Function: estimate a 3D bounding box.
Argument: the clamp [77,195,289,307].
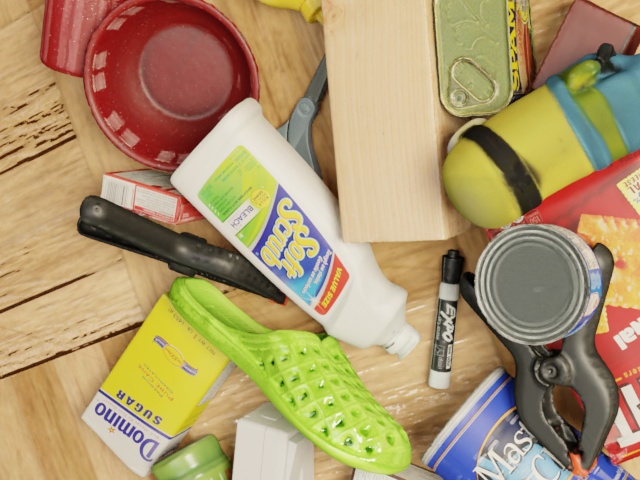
[{"bbox_3d":[-0.122,0.010,0.946,0.210,0.164,0.036,20,83,-4],"label":"clamp"}]

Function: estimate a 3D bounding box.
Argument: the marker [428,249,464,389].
[{"bbox_3d":[0.108,0.067,0.912,0.020,0.020,0.121,10,102,24],"label":"marker"}]

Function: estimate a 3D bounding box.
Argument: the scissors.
[{"bbox_3d":[-0.002,-0.097,0.941,0.096,0.016,0.202,48,115,10],"label":"scissors"}]

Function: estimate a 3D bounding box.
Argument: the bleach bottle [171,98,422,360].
[{"bbox_3d":[-0.006,0.001,0.914,0.251,0.068,0.103,44,115,-3],"label":"bleach bottle"}]

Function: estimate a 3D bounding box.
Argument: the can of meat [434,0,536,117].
[{"bbox_3d":[0.131,-0.149,0.828,0.058,0.083,0.102,-2,98,26],"label":"can of meat"}]

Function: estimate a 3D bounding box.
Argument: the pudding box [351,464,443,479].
[{"bbox_3d":[0.077,0.247,0.947,0.114,0.039,0.090,18,106,21],"label":"pudding box"}]

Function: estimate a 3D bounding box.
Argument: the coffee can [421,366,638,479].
[{"bbox_3d":[0.166,0.185,0.856,0.140,0.102,0.103,40,113,15],"label":"coffee can"}]

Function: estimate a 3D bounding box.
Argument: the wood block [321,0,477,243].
[{"bbox_3d":[0.066,-0.106,0.865,0.091,0.090,0.206,-2,97,26],"label":"wood block"}]

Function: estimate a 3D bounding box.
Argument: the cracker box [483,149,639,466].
[{"bbox_3d":[0.247,0.041,0.810,0.164,0.072,0.214,-30,85,28],"label":"cracker box"}]

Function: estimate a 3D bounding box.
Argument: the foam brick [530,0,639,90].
[{"bbox_3d":[0.205,-0.138,0.812,0.051,0.052,0.078,31,109,19],"label":"foam brick"}]

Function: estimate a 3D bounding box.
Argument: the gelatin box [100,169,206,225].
[{"bbox_3d":[-0.147,-0.041,0.990,0.089,0.073,0.030,17,104,22],"label":"gelatin box"}]

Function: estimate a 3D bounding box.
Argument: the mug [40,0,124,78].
[{"bbox_3d":[-0.203,-0.197,0.992,0.117,0.093,0.081,8,111,-12],"label":"mug"}]

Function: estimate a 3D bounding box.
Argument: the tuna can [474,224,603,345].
[{"bbox_3d":[0.156,0.031,0.761,0.086,0.033,0.086,2,93,33],"label":"tuna can"}]

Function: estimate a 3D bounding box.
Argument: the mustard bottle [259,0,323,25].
[{"bbox_3d":[-0.034,-0.256,0.906,0.096,0.058,0.191,-37,81,27],"label":"mustard bottle"}]

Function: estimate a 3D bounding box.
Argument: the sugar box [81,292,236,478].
[{"bbox_3d":[-0.154,0.140,1.039,0.093,0.048,0.176,42,112,14],"label":"sugar box"}]

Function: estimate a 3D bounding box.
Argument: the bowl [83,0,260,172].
[{"bbox_3d":[-0.127,-0.145,0.958,0.162,0.055,0.162,3,111,9],"label":"bowl"}]

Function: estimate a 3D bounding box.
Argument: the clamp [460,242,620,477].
[{"bbox_3d":[0.168,0.090,0.800,0.120,0.039,0.171,-4,93,38],"label":"clamp"}]
